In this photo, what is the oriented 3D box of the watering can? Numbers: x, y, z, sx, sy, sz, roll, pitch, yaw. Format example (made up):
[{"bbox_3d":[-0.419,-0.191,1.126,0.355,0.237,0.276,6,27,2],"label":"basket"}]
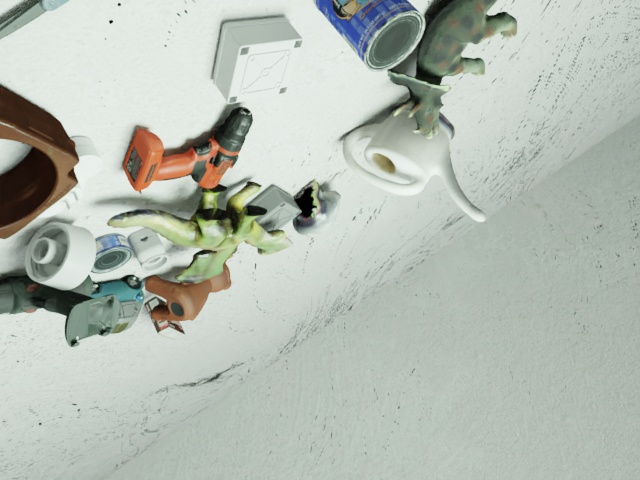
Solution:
[{"bbox_3d":[0.221,-0.176,1.106,0.228,0.350,0.102,-55,159,-23],"label":"watering can"}]

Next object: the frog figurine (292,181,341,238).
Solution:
[{"bbox_3d":[0.004,-0.065,1.288,0.137,0.124,0.158,-57,144,6],"label":"frog figurine"}]

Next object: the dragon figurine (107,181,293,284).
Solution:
[{"bbox_3d":[-0.224,0.009,1.029,0.412,0.124,0.237,-10,137,-36],"label":"dragon figurine"}]
